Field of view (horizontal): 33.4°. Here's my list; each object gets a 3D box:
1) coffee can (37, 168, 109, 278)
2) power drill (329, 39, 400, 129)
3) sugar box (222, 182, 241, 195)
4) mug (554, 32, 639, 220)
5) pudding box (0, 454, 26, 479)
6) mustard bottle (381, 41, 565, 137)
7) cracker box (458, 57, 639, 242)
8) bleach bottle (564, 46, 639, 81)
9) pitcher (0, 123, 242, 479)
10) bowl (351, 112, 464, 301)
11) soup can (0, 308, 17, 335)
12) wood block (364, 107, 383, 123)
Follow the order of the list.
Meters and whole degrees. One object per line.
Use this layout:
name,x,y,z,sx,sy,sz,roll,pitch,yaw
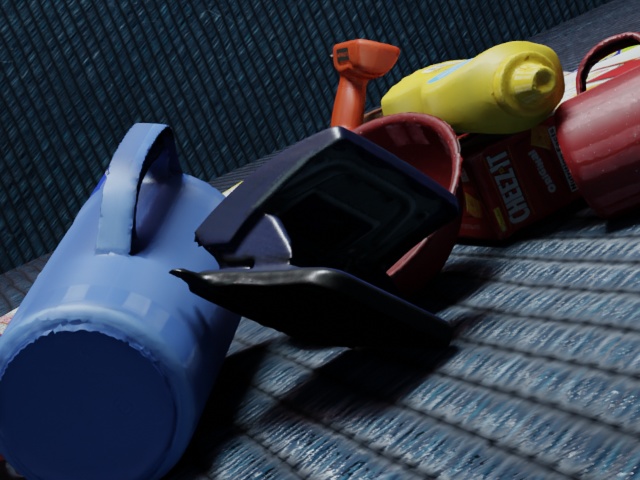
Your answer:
coffee can,-0.185,0.005,1.002,0.140,0.103,0.103,-56,6,7
power drill,0.038,-0.123,1.172,0.057,0.188,0.185,11,4,-17
sugar box,-0.078,-0.025,1.145,0.176,0.048,0.093,-29,30,1
mug,0.195,-0.074,0.663,0.082,0.117,0.093,-25,-21,26
pudding box,-0.192,0.113,0.669,0.090,0.039,0.113,-4,17,3
mustard bottle,0.113,-0.101,0.734,0.096,0.058,0.192,-16,7,-12
cracker box,0.180,-0.072,0.820,0.213,0.072,0.164,-26,8,-14
bleach bottle,0.292,-0.159,1.102,0.102,0.068,0.251,-29,8,-36
pitcher,-0.112,0.038,0.630,0.145,0.149,0.243,-40,12,12
bowl,0.037,-0.006,0.706,0.162,0.055,0.162,-28,38,24
soup can,-0.276,0.098,0.987,0.069,0.068,0.102,-19,9,25
wood block,0.131,-0.119,1.179,0.090,0.091,0.206,-25,8,-15
